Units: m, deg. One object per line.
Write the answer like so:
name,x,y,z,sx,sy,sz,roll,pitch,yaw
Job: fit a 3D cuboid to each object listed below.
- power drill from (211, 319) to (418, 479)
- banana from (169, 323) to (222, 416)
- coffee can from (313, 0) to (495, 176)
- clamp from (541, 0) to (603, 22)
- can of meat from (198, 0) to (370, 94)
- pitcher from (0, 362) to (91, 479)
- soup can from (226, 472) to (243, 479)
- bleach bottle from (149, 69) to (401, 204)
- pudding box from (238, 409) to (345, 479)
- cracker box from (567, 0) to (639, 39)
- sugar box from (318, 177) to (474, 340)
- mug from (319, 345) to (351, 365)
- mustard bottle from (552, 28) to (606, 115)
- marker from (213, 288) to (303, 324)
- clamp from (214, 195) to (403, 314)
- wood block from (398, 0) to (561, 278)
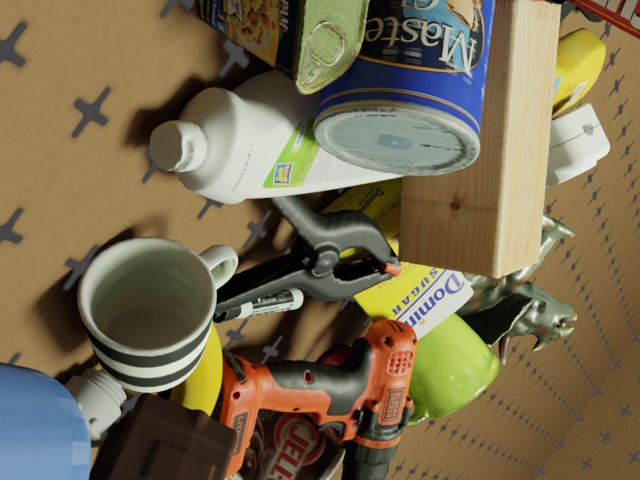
power drill,-0.010,0.158,0.927,0.187,0.057,0.184,-3,115,-27
banana,-0.105,0.104,0.822,0.069,0.037,0.198,-33,148,-40
coffee can,0.056,-0.124,0.671,0.102,0.103,0.140,48,48,-65
clamp,0.245,-0.262,0.988,0.209,0.036,0.165,-27,144,-46
can of meat,-0.021,-0.146,0.592,0.057,0.084,0.102,-37,150,-35
pitcher,-0.226,0.115,0.522,0.242,0.149,0.145,28,71,-69
soup can,-0.115,0.231,0.931,0.068,0.069,0.102,-57,155,6
bleach bottle,-0.013,-0.080,0.722,0.250,0.068,0.103,-13,129,-52
pudding box,-0.037,0.216,1.026,0.113,0.090,0.039,-59,156,9
cracker box,0.241,-0.277,0.804,0.071,0.164,0.214,-28,145,-40
sugar box,0.064,0.021,0.934,0.093,0.048,0.176,-38,134,1
mug,0.031,0.170,1.102,0.093,0.082,0.117,-34,149,-38
mustard bottle,0.198,-0.142,1.029,0.191,0.058,0.096,-30,161,-43
marker,-0.052,0.053,0.874,0.120,0.020,0.020,-5,127,-60
clamp,-0.005,0.001,0.818,0.171,0.039,0.120,-3,129,-34
wood block,0.124,-0.084,0.839,0.090,0.091,0.206,-14,110,-56
